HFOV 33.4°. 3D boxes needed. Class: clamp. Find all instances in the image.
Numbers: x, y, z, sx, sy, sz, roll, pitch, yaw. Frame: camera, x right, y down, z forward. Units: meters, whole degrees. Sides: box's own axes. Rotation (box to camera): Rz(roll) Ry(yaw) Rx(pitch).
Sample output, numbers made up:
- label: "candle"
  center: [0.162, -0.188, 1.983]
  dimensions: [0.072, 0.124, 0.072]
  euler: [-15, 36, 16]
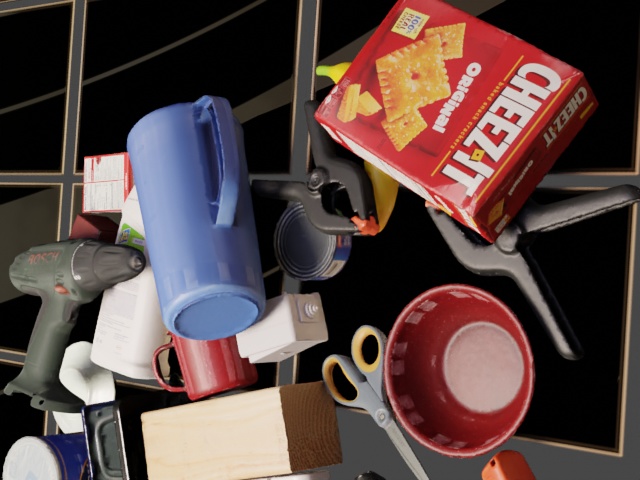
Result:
- label: "clamp"
  center: [0.192, -0.009, 0.991]
  dimensions: [0.210, 0.036, 0.165]
  euler: [35, 108, 35]
- label: "clamp"
  center: [-0.004, -0.053, 1.108]
  dimensions: [0.120, 0.039, 0.171]
  euler: [-51, 50, 24]

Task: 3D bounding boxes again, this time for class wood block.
- label: "wood block"
  center: [-0.088, 0.214, 1.161]
  dimensions: [0.207, 0.090, 0.090]
  euler: [-16, 78, 37]

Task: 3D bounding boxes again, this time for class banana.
- label: "banana"
  center: [0.051, -0.109, 1.111]
  dimensions: [0.070, 0.037, 0.198]
  euler: [-36, 64, 48]

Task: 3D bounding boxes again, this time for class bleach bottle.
- label: "bleach bottle"
  center: [-0.209, 0.034, 1.288]
  dimensions: [0.103, 0.067, 0.251]
  euler: [13, 93, 39]

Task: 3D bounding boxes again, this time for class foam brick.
- label: "foam brick"
  center: [-0.286, 0.014, 1.355]
  dimensions: [0.051, 0.052, 0.078]
  euler: [31, 105, 35]

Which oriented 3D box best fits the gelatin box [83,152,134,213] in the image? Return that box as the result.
- label: "gelatin box"
  center: [-0.263, -0.071, 1.356]
  dimensions: [0.089, 0.030, 0.073]
  euler: [-2, 87, 38]

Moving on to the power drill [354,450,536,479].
- label: "power drill"
  center: [0.126, 0.275, 1.014]
  dimensions: [0.188, 0.057, 0.184]
  euler: [-41, 65, 31]

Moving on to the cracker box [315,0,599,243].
- label: "cracker box"
  center: [0.122, -0.124, 1.002]
  dimensions: [0.214, 0.072, 0.164]
  euler: [37, 89, 34]

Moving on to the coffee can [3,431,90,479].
- label: "coffee can"
  center: [-0.293, 0.282, 1.286]
  dimensions: [0.103, 0.140, 0.103]
  euler: [-3, 85, 38]

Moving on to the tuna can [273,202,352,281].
- label: "tuna can"
  center: [-0.008, 0.001, 1.148]
  dimensions: [0.086, 0.033, 0.086]
  euler: [-3, 85, 38]

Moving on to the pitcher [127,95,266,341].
- label: "pitcher"
  center: [-0.126, -0.025, 1.140]
  dimensions: [0.145, 0.149, 0.243]
  euler: [-20, 57, 10]

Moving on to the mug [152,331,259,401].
- label: "mug"
  center: [-0.128, 0.133, 1.190]
  dimensions: [0.093, 0.117, 0.081]
  euler: [123, 132, -76]

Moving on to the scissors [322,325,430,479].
- label: "scissors"
  center: [0.070, 0.156, 1.062]
  dimensions: [0.202, 0.016, 0.096]
  euler: [35, 101, 48]

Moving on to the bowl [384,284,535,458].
- label: "bowl"
  center: [0.141, 0.122, 1.010]
  dimensions: [0.162, 0.055, 0.162]
  euler: [-3, 85, 38]
